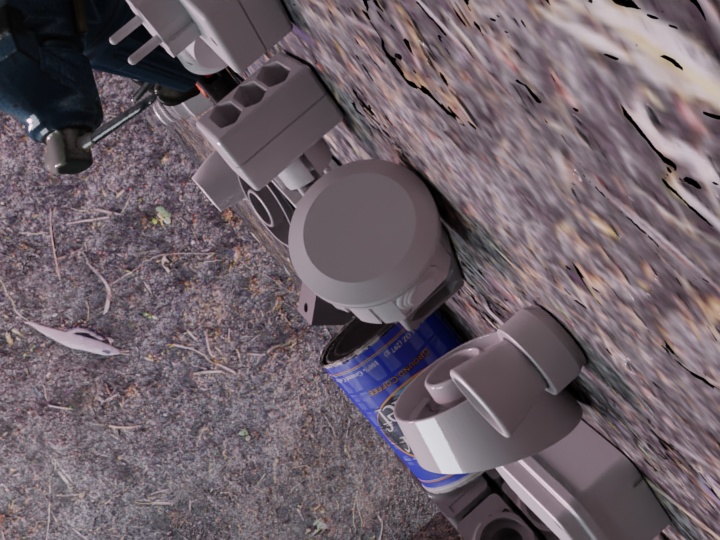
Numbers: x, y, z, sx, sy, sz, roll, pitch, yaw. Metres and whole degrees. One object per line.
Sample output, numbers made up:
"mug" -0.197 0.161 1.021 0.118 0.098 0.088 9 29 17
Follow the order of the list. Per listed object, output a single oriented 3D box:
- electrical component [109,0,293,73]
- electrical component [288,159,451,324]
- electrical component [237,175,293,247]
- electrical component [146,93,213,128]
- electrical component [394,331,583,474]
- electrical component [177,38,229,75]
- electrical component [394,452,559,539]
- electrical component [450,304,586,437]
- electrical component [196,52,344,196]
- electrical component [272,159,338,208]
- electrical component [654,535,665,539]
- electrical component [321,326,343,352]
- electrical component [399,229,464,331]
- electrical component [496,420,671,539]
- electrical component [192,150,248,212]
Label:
"electrical component" -0.092 -0.133 0.540 0.083 0.076 0.047 46 174 29
"electrical component" 0.007 -0.014 0.570 0.080 0.080 0.051 47 179 26
"electrical component" -0.065 -0.071 0.982 0.099 0.064 0.099 48 161 22
"electrical component" -0.159 -0.156 0.976 0.040 0.078 0.040 56 -173 -11
"electrical component" 0.072 0.081 0.633 0.064 0.099 0.099 57 173 -12
"electrical component" -0.093 -0.146 0.638 0.079 0.043 0.077 46 174 30
"electrical component" 0.130 0.209 1.008 0.186 0.105 0.060 46 174 34
"electrical component" 0.080 0.050 0.545 0.045 0.055 0.045 49 175 6
"electrical component" -0.041 -0.072 0.617 0.076 0.066 0.047 52 175 -32
"electrical component" -0.039 -0.067 0.778 0.081 0.042 0.064 49 179 14
"electrical component" 0.210 0.210 0.738 0.061 0.035 0.035 44 174 23
"electrical component" 0.018 0.087 1.123 0.048 0.099 0.099 22 155 52
"electrical component" 0.016 -0.016 0.647 0.075 0.047 0.083 47 174 25
"electrical component" 0.135 0.135 0.696 0.078 0.057 0.113 52 174 -34
"electrical component" -0.116 -0.092 1.051 0.043 0.077 0.079 47 175 16
